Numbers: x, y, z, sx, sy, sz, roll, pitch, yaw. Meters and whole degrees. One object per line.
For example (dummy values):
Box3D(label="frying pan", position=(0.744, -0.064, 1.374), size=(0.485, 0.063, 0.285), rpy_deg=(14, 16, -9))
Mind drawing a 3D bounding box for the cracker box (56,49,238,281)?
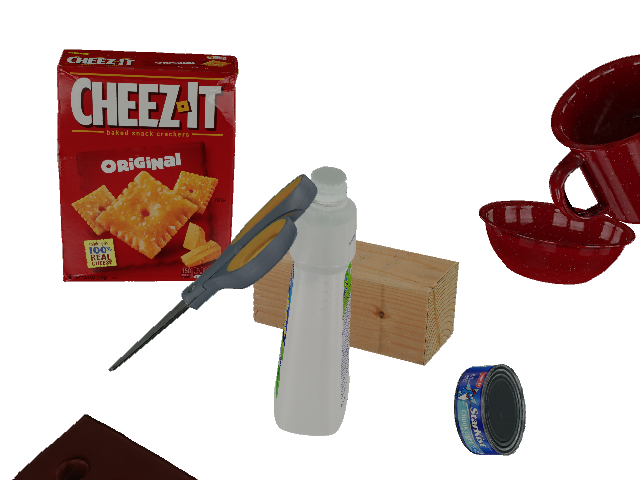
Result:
Box3D(label="cracker box", position=(-0.163, -0.067, 1.015), size=(0.164, 0.214, 0.072), rpy_deg=(1, 24, -8))

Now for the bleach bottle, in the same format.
Box3D(label="bleach bottle", position=(-0.001, 0.047, 0.917), size=(0.068, 0.251, 0.102), rpy_deg=(6, 35, 2))

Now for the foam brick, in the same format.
Box3D(label="foam brick", position=(-0.084, 0.121, 0.445), size=(0.078, 0.051, 0.052), rpy_deg=(23, 45, 28))

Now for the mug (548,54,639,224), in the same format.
Box3D(label="mug", position=(0.206, -0.058, 0.723), size=(0.117, 0.081, 0.093), rpy_deg=(-41, 34, -6))

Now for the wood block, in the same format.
Box3D(label="wood block", position=(0.037, 0.058, 1.173), size=(0.206, 0.091, 0.090), rpy_deg=(13, 26, 24))

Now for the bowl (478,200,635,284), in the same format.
Box3D(label="bowl", position=(0.243, 0.005, 1.118), size=(0.162, 0.055, 0.162), rpy_deg=(6, 17, -2))

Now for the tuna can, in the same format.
Box3D(label="tuna can", position=(0.161, 0.161, 1.017), size=(0.034, 0.086, 0.085), rpy_deg=(-8, -5, 36))

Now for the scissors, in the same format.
Box3D(label="scissors", position=(-0.075, 0.036, 0.690), size=(0.016, 0.202, 0.096), rpy_deg=(42, 11, -15))
